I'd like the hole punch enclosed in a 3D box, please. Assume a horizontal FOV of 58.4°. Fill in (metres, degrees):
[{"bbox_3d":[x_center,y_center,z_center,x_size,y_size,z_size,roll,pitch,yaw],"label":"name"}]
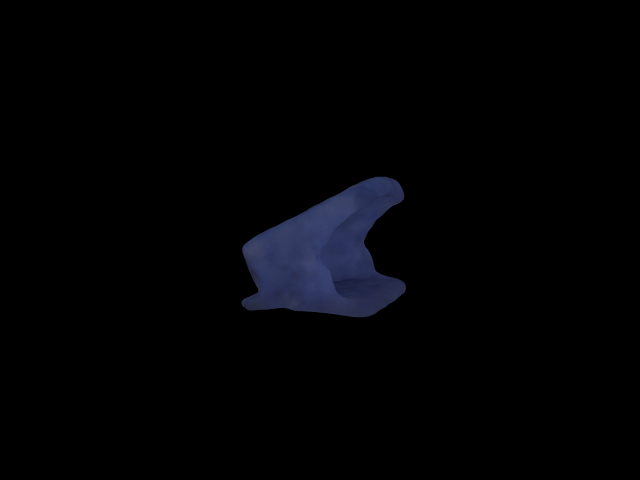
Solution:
[{"bbox_3d":[0.004,0.001,0.400,0.100,0.091,0.109,3,7,22],"label":"hole punch"}]
